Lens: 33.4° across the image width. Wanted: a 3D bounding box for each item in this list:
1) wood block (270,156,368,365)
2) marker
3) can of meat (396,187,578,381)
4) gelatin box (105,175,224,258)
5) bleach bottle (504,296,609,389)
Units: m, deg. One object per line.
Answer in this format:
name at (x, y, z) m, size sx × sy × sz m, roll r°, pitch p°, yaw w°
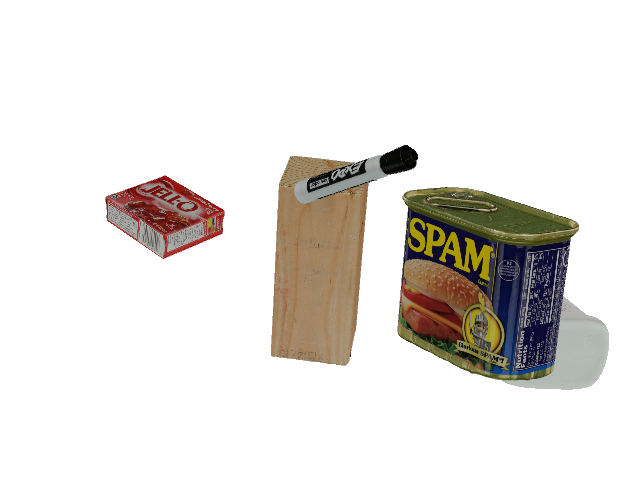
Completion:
wood block at (-0.001, 0.022, 1.172) m, size 0.090 × 0.206 × 0.090 m, roll 7°, pitch 25°, yaw 5°
marker at (0.027, -0.050, 0.823) m, size 0.020 × 0.020 × 0.121 m, roll 0°, pitch -11°, yaw -45°
can of meat at (0.088, 0.022, 0.592) m, size 0.057 × 0.084 × 0.102 m, roll -7°, pitch 19°, yaw -34°
gelatin box at (-0.146, -0.024, 1.000) m, size 0.089 × 0.030 × 0.073 m, roll 31°, pitch 39°, yaw 34°
bleach bottle at (0.173, 0.054, 1.013) m, size 0.102 × 0.068 × 0.251 m, roll 3°, pitch 20°, yaw -13°
